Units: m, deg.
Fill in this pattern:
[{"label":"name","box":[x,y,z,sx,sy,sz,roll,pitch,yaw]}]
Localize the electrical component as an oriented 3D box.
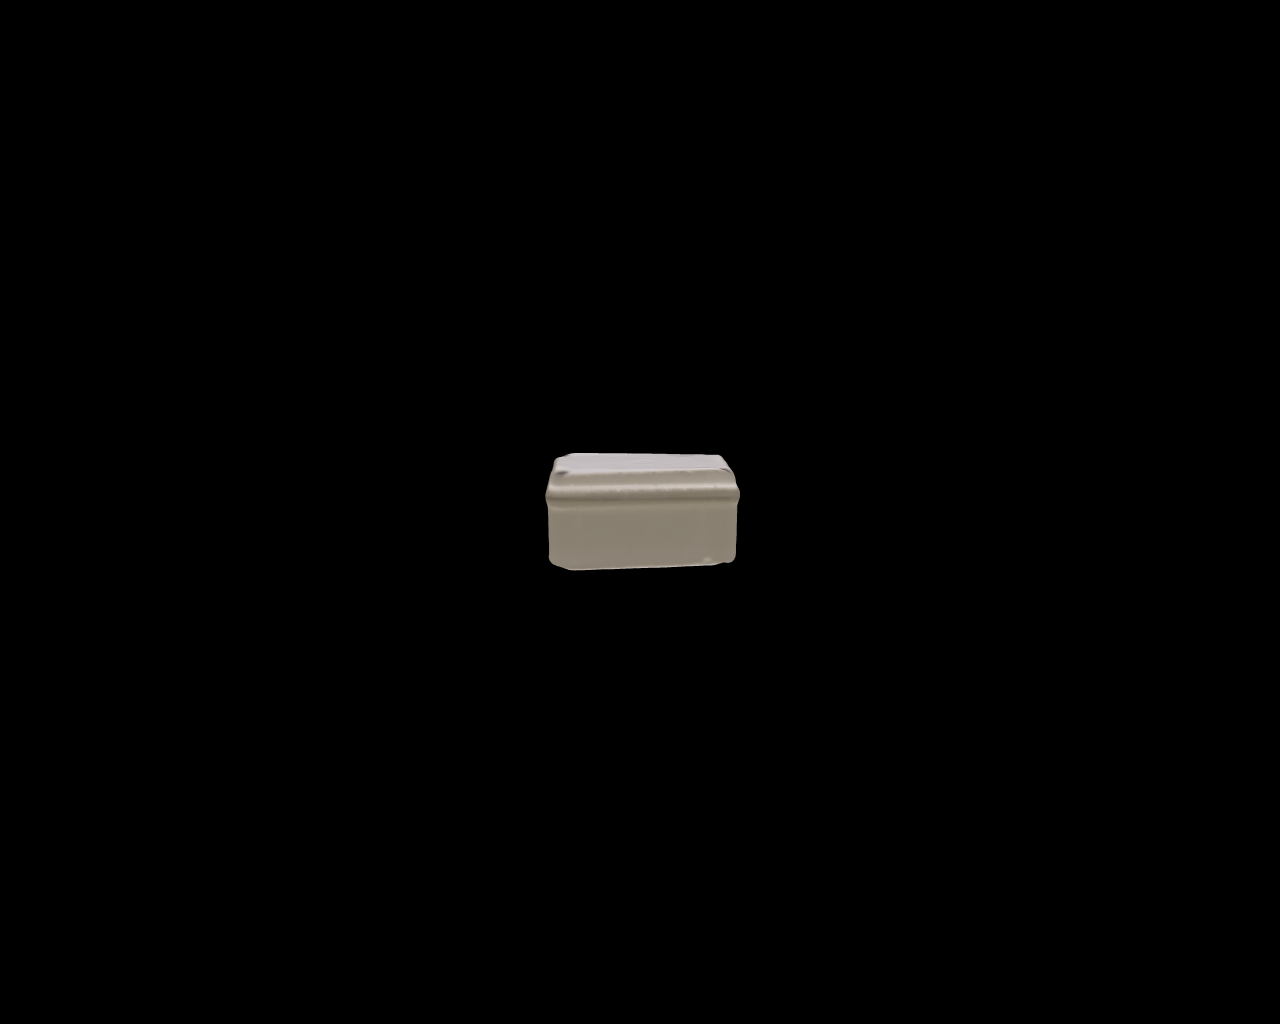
[{"label":"electrical component","box":[0.001,-0.003,0.650,0.113,0.057,0.078,0,12,-2]}]
